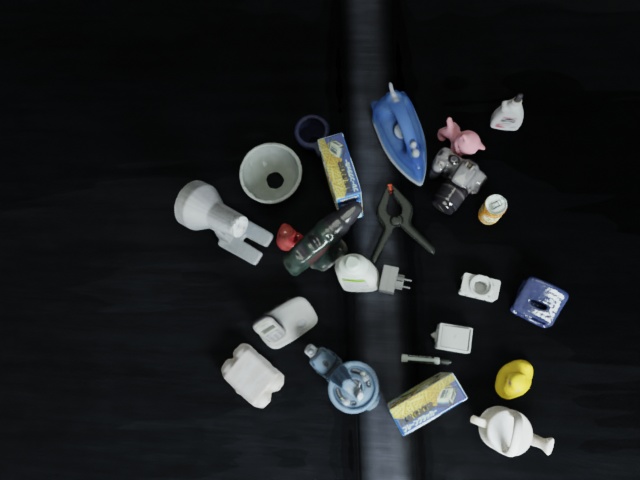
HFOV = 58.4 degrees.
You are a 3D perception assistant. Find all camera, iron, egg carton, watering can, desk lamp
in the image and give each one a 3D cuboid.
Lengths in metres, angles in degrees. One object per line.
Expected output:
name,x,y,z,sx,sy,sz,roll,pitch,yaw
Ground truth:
camera,0.333,-0.146,1.456,0.143,0.101,0.137,34,83,11
iron,0.219,-0.276,1.473,0.118,0.141,0.258,-21,77,0
egg carton,-0.167,0.335,1.409,0.150,0.069,0.107,38,83,12
watering can,0.427,0.427,1.273,0.172,0.194,0.101,-5,77,4
desk lamp,-0.237,-0.045,1.425,0.203,0.213,0.118,28,81,10

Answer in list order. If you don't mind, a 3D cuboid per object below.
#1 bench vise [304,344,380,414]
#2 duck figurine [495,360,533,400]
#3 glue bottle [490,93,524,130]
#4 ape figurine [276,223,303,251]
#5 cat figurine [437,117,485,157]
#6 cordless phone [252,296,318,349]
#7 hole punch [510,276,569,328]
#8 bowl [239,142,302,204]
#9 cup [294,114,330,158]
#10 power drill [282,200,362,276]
bench vise,0.042,0.325,1.316,0.207,0.220,0.121,20,80,9
duck figurine,0.463,0.329,1.347,0.077,0.086,0.104,42,84,12
glue bottle,0.483,-0.328,1.446,0.078,0.173,0.037,5,78,6
ape figurine,-0.080,-0.010,1.466,0.076,0.092,0.078,-22,76,0
cat figurine,0.362,-0.262,1.470,0.067,0.118,0.127,-33,77,-2
cordless phone,-0.088,0.192,1.375,0.147,0.185,0.094,-35,77,-3
hole punch,0.527,0.152,1.378,0.108,0.091,0.101,25,81,10
bowl,-0.125,-0.167,1.514,0.167,0.075,0.167,-1,77,5
cup,-0.012,-0.261,1.514,0.091,0.095,0.117,-21,77,0
power drill,0.013,0.005,1.395,0.230,0.208,0.075,-40,77,-4
